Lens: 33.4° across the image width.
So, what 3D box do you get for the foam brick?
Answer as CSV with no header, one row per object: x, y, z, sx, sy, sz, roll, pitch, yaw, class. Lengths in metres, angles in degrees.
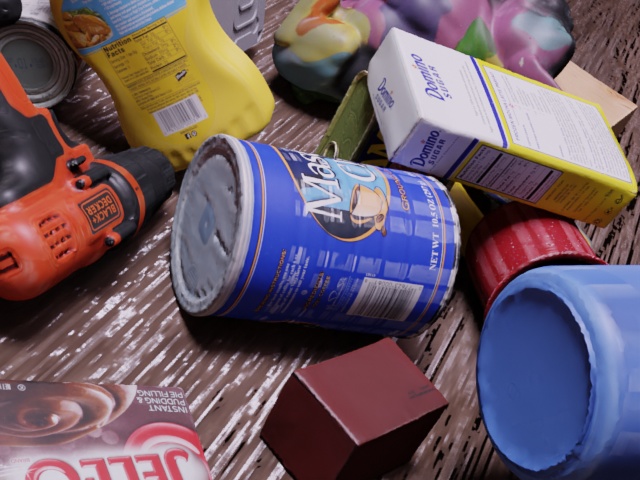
0.018,0.094,0.559,0.078,0.051,0.053,-12,51,-46,foam brick

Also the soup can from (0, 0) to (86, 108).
-0.186,-0.140,0.723,0.068,0.069,0.102,21,33,-11,soup can

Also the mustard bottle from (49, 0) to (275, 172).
-0.112,-0.139,0.664,0.191,0.096,0.058,60,22,-25,mustard bottle

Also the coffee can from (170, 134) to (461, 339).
-0.004,0.001,0.626,0.140,0.103,0.103,9,37,-27,coffee can

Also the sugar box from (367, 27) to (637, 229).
0.119,-0.071,0.701,0.176,0.048,0.093,14,42,-24,sugar box

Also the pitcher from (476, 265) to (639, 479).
0.209,0.083,0.555,0.242,0.145,0.149,3,25,-26,pitcher

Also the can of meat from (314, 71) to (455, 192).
0.049,-0.057,0.752,0.083,0.102,0.057,15,33,-23,can of meat

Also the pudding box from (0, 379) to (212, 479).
-0.103,0.106,0.462,0.113,0.039,0.090,6,38,-31,pudding box

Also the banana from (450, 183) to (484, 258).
0.095,-0.042,0.828,0.069,0.037,0.198,31,25,-42,banana

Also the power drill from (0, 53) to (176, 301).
-0.157,-0.076,0.584,0.187,0.057,0.184,63,21,-10,power drill

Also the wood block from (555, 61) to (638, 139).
0.162,-0.133,0.953,0.206,0.090,0.090,38,34,15,wood block

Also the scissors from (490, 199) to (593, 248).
0.133,-0.045,0.876,0.202,0.016,0.096,39,34,18,scissors

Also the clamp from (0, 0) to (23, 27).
-0.294,-0.141,0.631,0.209,0.036,0.165,-15,22,-43,clamp

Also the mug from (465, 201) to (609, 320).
0.152,0.033,0.724,0.117,0.093,0.081,47,16,-30,mug

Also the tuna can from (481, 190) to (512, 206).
0.150,-0.055,0.837,0.086,0.034,0.086,31,25,-16,tuna can
